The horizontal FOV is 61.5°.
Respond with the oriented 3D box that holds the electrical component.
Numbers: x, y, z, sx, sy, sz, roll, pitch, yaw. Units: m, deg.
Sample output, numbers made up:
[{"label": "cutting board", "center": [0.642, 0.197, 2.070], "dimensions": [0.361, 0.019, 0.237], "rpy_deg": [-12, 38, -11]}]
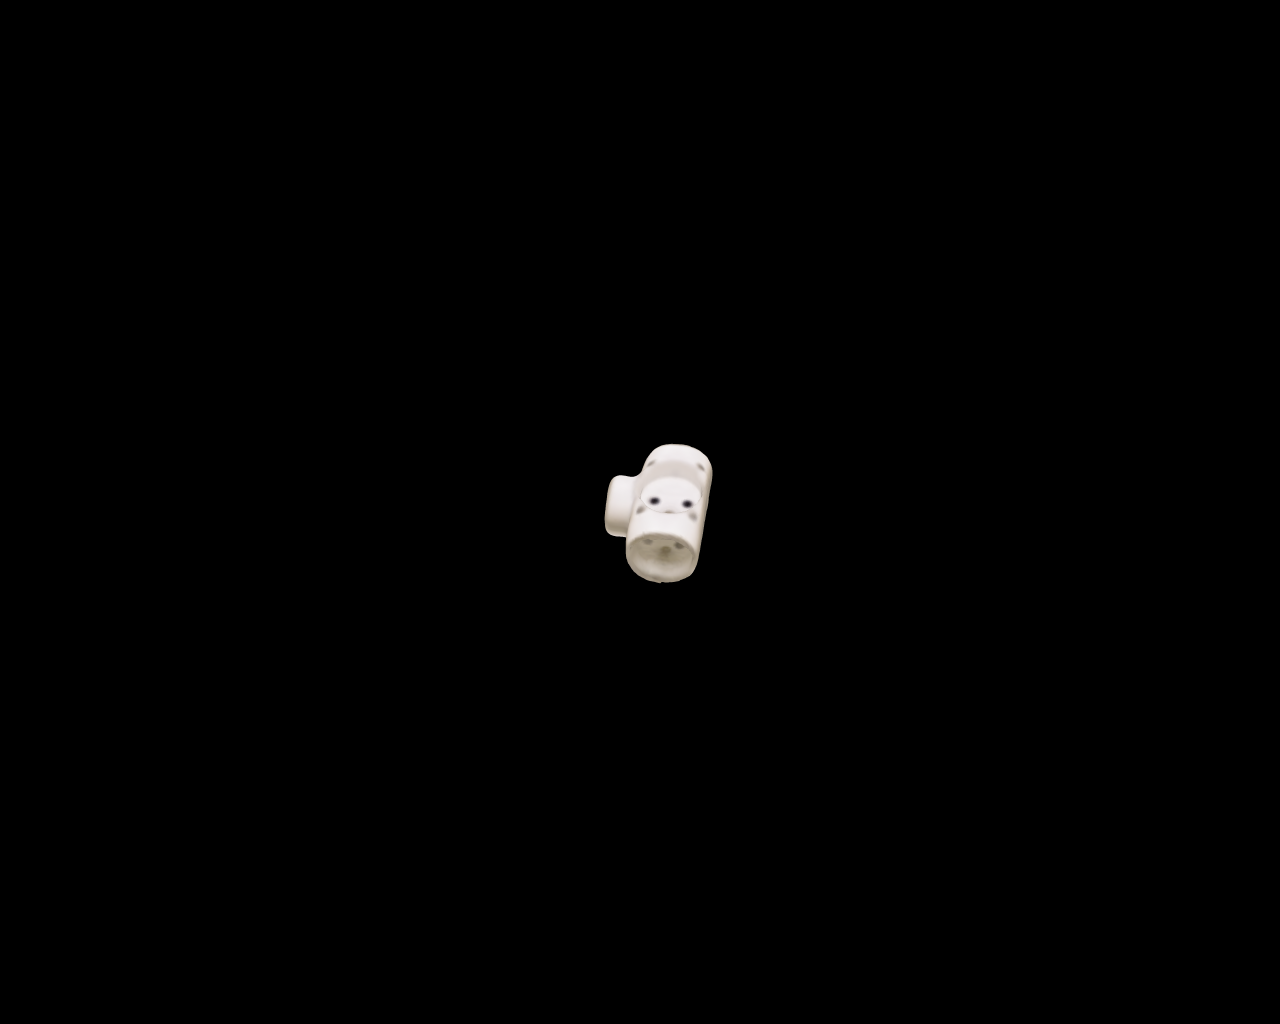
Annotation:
[{"label": "electrical component", "center": [0.001, -0.003, 0.650], "dimensions": [0.079, 0.077, 0.044], "rpy_deg": [7, -43, 7]}]
